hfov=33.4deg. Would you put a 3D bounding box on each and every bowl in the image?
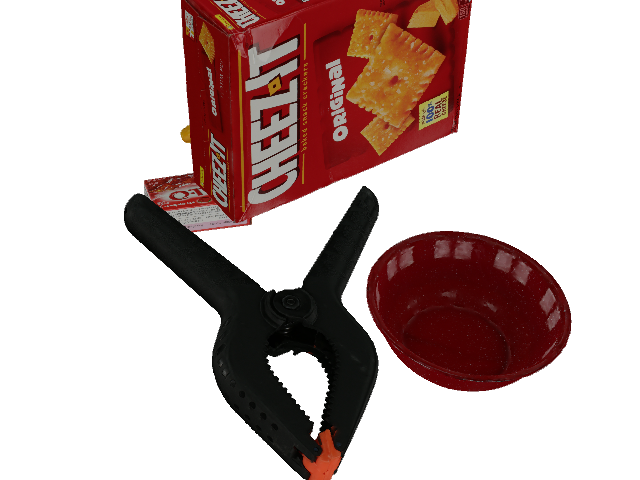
[{"bbox_3d":[0.113,0.066,0.847,0.162,0.055,0.162,4,42,-4],"label":"bowl"}]

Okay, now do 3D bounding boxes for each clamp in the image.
[{"bbox_3d":[-0.031,0.043,0.622,0.164,0.210,0.036,2,-42,-12],"label":"clamp"}]

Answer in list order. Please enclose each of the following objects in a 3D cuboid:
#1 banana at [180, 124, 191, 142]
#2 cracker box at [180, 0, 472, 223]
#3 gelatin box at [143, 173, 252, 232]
[{"bbox_3d":[-0.067,-0.133,1.268,0.198,0.037,0.069,8,40,18],"label":"banana"},{"bbox_3d":[0.010,-0.125,0.786,0.213,0.164,0.072,-24,48,-26],"label":"cracker box"},{"bbox_3d":[-0.115,-0.037,0.996,0.089,0.030,0.073,-9,28,-16],"label":"gelatin box"}]
